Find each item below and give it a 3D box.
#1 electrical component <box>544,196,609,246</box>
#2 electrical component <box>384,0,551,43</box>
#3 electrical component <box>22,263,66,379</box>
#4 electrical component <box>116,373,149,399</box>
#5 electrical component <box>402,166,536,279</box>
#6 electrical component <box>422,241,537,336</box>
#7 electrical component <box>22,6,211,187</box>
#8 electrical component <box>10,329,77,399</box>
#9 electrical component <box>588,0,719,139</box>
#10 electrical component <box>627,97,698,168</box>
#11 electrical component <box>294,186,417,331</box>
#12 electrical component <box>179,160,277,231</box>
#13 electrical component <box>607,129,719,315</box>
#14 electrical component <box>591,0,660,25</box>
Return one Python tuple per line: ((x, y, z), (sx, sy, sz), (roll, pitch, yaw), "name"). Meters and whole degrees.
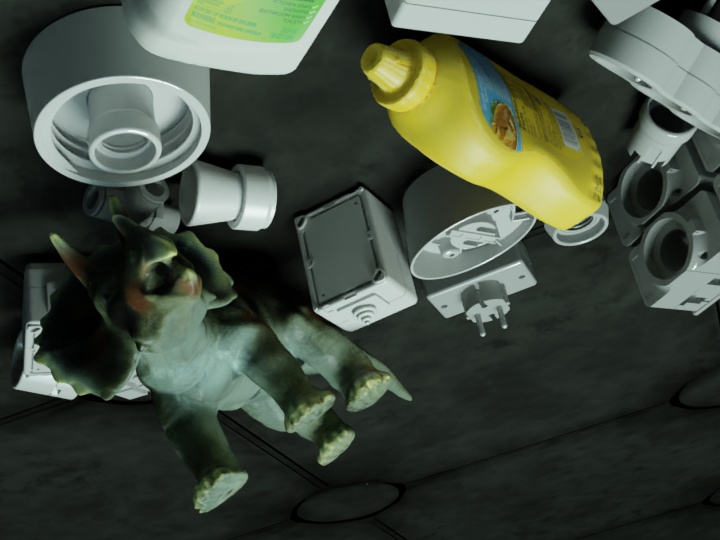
((0.156, -0.052, 0.799), (0.066, 0.055, 0.048), (8, 144, -32), "electrical component")
((0.063, -0.168, 0.577), (0.083, 0.047, 0.075), (2, 147, -23), "electrical component")
((-0.216, 0.031, 0.792), (0.062, 0.061, 0.096), (0, 147, -19), "electrical component")
((-0.194, 0.080, 0.898), (0.066, 0.048, 0.055), (-18, 155, 23), "electrical component")
((0.079, -0.036, 0.788), (0.099, 0.064, 0.099), (-9, 149, -6), "electrical component")
((0.100, 0.018, 0.874), (0.083, 0.075, 0.047), (-22, 149, 15), "electrical component")
((-0.137, -0.091, 0.618), (0.108, 0.060, 0.108), (-9, 150, -6), "electrical component")
((-0.249, 0.073, 0.859), (0.047, 0.055, 0.055), (12, 142, -29), "electrical component")
((0.211, -0.139, 0.677), (0.138, 0.052, 0.073), (22, 102, -37), "electrical component")
((0.212, -0.098, 0.759), (0.040, 0.040, 0.046), (-7, 155, -10), "electrical component")
((0.000, 0.000, 0.787), (0.062, 0.096, 0.061), (-25, 150, 20), "electrical component")
((-0.089, -0.050, 0.721), (0.055, 0.045, 0.045), (3, 146, -26), "electrical component")
((0.265, -0.061, 0.774), (0.060, 0.105, 0.186), (6, 145, -28), "electrical component")
((0.150, -0.188, 0.575), (0.100, 0.048, 0.100), (-28, 145, 26), "electrical component")
